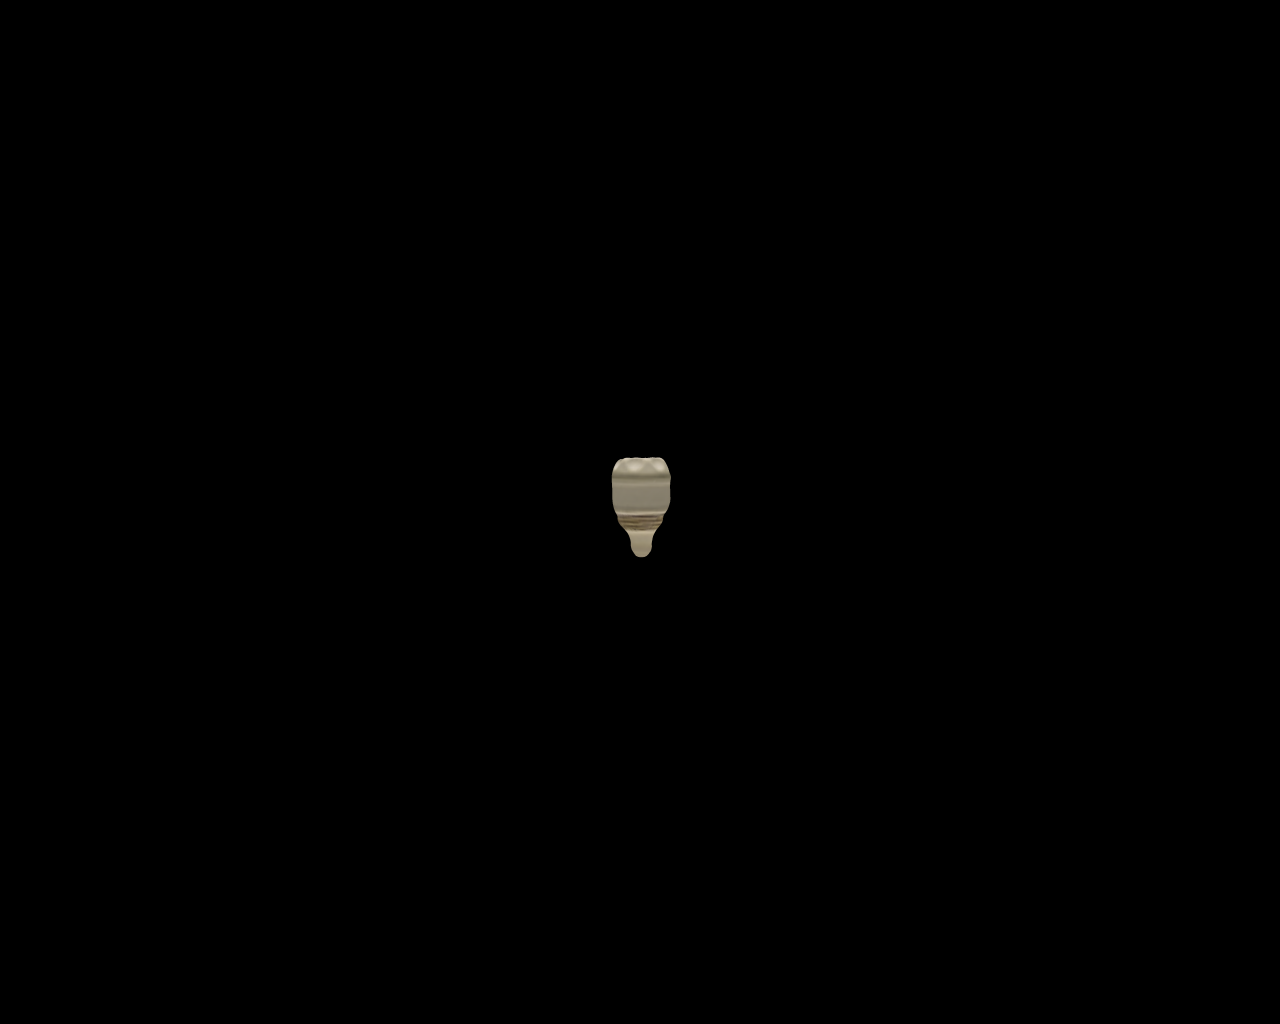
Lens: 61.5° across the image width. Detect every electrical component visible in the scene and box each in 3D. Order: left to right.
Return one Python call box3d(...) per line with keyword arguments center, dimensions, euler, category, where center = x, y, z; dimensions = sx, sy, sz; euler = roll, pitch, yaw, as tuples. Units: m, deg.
box3d(center=(0.001, -0.003, 0.650), dimensions=(0.035, 0.061, 0.035), euler=(0, 4, 0), category="electrical component")
